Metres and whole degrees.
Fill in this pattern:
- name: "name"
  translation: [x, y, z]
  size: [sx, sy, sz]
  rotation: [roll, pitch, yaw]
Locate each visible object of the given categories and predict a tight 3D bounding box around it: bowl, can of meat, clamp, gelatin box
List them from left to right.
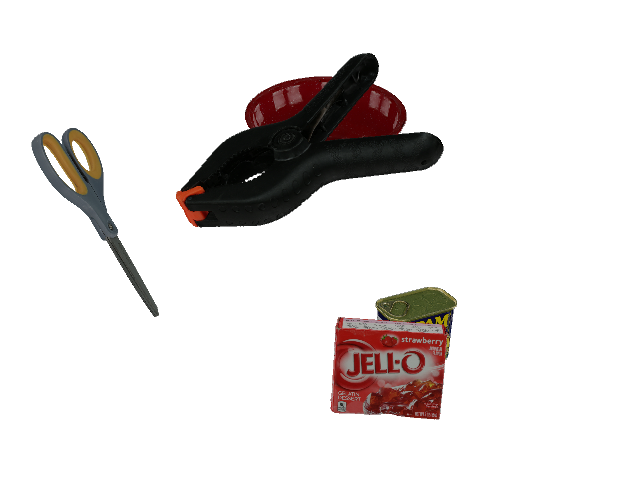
- name: "clamp"
  translation: [-0.007, -0.052, 0.692]
  size: [0.171, 0.039, 0.120]
  rotation: [-35, 39, -7]
- name: "bowl"
  translation: [0.005, -0.106, 1.078]
  size: [0.162, 0.055, 0.162]
  rotation: [0, 35, 0]
- name: "gelatin box"
  translation: [0.054, 0.103, 0.857]
  size: [0.089, 0.073, 0.030]
  rotation: [4, 14, 2]
- name: "can of meat"
  translation: [0.117, 0.114, 1.341]
  size: [0.101, 0.084, 0.058]
  rotation: [-12, 30, -27]

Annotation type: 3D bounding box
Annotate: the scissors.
- name: "scissors"
  translation: [-0.204, -0.027, 1.023]
  size: [0.016, 0.201, 0.096]
  rotation: [-25, 26, 21]
